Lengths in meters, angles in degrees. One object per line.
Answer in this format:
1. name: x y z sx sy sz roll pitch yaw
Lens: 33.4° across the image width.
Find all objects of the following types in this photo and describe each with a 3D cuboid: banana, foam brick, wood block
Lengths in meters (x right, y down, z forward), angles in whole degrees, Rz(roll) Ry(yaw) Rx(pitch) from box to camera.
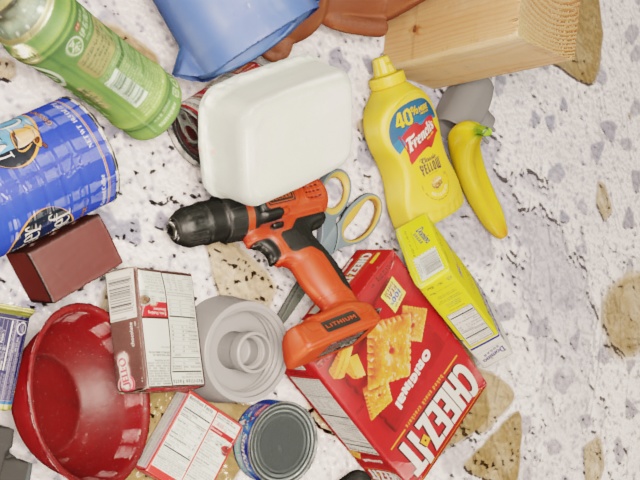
1. banana: 0.180 -0.076 1.232 0.037 0.070 0.197 -28 141 -3
2. foam brick: -0.226 0.016 0.947 0.078 0.053 0.051 -33 108 -33
3. wood block: 0.170 -0.231 1.152 0.090 0.207 0.091 12 82 -36

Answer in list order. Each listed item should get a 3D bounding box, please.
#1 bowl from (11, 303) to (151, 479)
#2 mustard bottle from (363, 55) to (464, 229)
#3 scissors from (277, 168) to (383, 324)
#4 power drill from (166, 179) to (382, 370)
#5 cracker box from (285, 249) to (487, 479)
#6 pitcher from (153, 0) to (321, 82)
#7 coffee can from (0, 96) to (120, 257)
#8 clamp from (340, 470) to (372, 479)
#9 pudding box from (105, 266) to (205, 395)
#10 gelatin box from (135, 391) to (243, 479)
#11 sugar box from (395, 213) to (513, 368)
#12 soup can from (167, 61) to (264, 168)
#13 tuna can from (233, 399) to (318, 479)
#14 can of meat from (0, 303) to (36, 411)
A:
1. bowl: -0.216 0.138 0.926 0.162 0.055 0.162 39 44 -52
2. mustard bottle: 0.096 -0.112 1.186 0.096 0.058 0.191 -28 105 -36
3. scissors: -0.007 0.001 1.133 0.201 0.016 0.096 -42 111 -30
4. power drill: -0.039 0.028 1.038 0.184 0.057 0.188 -16 70 -35
5. cracker box: 0.071 0.141 1.152 0.164 0.072 0.213 -50 117 -27
6. pitcher: -0.107 -0.281 0.977 0.243 0.145 0.149 58 36 -7
7. coffee can: -0.255 -0.048 0.896 0.140 0.103 0.103 -31 107 -33
8. clamp: -0.032 0.306 1.093 0.209 0.036 0.164 20 77 -34
9. pudding box: -0.150 0.084 0.979 0.089 0.039 0.113 13 68 -61
10. gelatin box: -0.126 0.199 1.031 0.073 0.030 0.089 39 66 -28
11. sugar box: 0.150 0.058 1.178 0.176 0.048 0.093 45 20 -41
12. soup can: -0.091 -0.123 1.042 0.102 0.069 0.068 -39 111 -32
13. tuna can: -0.046 0.206 1.087 0.085 0.034 0.086 1 88 -37
14. can of meat: -0.282 0.091 0.874 0.057 0.102 0.084 14 82 -36
